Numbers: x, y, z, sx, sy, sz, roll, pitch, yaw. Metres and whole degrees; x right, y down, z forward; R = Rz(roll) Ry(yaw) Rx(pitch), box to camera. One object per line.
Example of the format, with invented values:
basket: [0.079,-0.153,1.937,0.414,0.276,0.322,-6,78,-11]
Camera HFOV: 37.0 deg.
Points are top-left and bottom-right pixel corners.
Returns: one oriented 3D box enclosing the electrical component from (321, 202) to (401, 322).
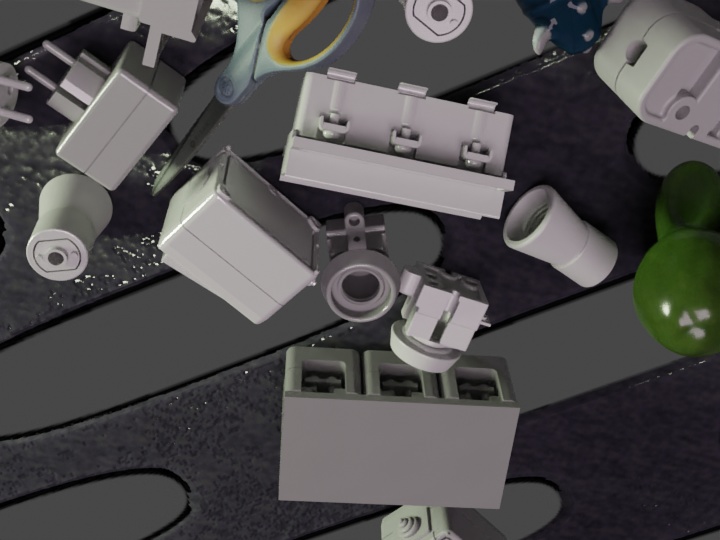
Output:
electrical component: [0.000,0.000,0.661,0.048,0.055,0.066,-6,121,2]

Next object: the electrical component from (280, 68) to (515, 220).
electrical component: [0.021,-0.071,0.610,0.121,0.079,0.063,11,91,-8]

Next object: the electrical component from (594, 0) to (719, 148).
electrical component: [0.179,-0.110,0.589,0.095,0.059,0.053,11,124,-33]

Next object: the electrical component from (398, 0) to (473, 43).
electrical component: [0.039,-0.146,0.567,0.044,0.065,0.044,-1,122,-1]

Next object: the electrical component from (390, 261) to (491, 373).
electrical component: [0.049,0.032,0.689,0.066,0.048,0.055,17,112,-12]

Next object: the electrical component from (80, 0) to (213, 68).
electrical component: [-0.097,-0.160,0.521,0.063,0.121,0.078,15,120,-8]

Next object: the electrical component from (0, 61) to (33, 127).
electrical component: [-0.216,-0.101,0.592,0.079,0.043,0.077,16,121,10]

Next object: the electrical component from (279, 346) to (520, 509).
electrical component: [0.023,0.104,0.723,0.150,0.061,0.089,3,121,-4]

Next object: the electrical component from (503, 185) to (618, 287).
electrical component: [0.127,-0.018,0.664,0.065,0.044,0.044,31,116,-25]

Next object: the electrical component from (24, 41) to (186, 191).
electrical component: [-0.149,-0.097,0.601,0.077,0.047,0.065,35,114,-21]

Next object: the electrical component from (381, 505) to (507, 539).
electrical component: [0.059,0.201,0.784,0.062,0.061,0.096,-37,116,20]

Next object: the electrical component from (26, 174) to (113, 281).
electrical component: [-0.173,-0.023,0.635,0.044,0.065,0.044,-1,121,-2]

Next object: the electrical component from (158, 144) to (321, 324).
electrical component: [-0.068,-0.015,0.646,0.061,0.061,0.096,-40,115,21]
